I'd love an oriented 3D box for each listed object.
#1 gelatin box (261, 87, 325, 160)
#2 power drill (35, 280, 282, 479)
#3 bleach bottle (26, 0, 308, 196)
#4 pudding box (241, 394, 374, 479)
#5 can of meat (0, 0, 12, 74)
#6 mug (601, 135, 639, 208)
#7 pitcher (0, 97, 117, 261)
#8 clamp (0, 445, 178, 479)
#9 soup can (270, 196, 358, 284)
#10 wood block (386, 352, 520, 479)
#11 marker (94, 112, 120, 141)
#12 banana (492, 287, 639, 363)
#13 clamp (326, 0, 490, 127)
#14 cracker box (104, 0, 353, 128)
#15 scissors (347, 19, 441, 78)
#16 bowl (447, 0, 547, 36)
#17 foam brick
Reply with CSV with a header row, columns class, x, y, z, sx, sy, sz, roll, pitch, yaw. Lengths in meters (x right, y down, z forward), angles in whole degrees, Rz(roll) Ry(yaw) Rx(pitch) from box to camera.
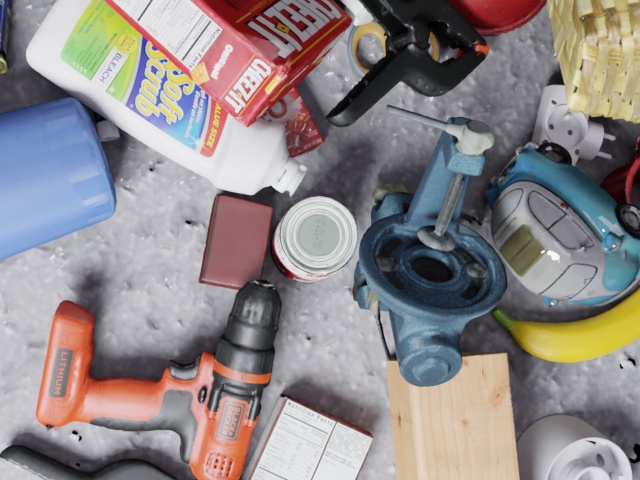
class,x,y,z,sx,sy,sz,roll,pitch,yaw
gelatin box,-0.052,-0.099,0.966,0.089,0.030,0.073,-28,89,-11
power drill,-0.134,0.107,0.899,0.187,0.057,0.184,13,99,-5
bleach bottle,-0.119,-0.123,0.915,0.251,0.068,0.102,32,84,-3
pudding box,-0.016,0.204,0.937,0.090,0.039,0.113,26,79,-6
can of meat,-0.318,-0.194,0.919,0.102,0.057,0.084,4,81,-9
mug,0.310,-0.048,0.995,0.093,0.081,0.117,-2,85,-10
pitcher,-0.301,-0.043,0.874,0.242,0.145,0.149,-20,119,-14
clamp,-0.189,0.238,0.904,0.171,0.039,0.120,5,85,-9
soup can,-0.006,0.001,0.925,0.068,0.102,0.068,1,84,-7
wood block,0.118,0.205,0.933,0.090,0.091,0.206,-4,85,-10
marker,-0.199,-0.149,0.952,0.020,0.020,0.121,-11,87,-11
banana,0.264,0.072,0.998,0.197,0.037,0.069,-14,87,-11
clamp,0.073,-0.166,0.939,0.209,0.036,0.164,8,79,-42
cracker box,-0.091,-0.216,0.907,0.213,0.072,0.164,42,36,-2
scissors,0.039,-0.236,1.003,0.096,0.016,0.202,-33,90,-11
bowl,0.159,-0.279,1.007,0.162,0.055,0.162,1,84,-10
foam brick,-0.075,0.004,0.941,0.051,0.053,0.078,10,84,-8
